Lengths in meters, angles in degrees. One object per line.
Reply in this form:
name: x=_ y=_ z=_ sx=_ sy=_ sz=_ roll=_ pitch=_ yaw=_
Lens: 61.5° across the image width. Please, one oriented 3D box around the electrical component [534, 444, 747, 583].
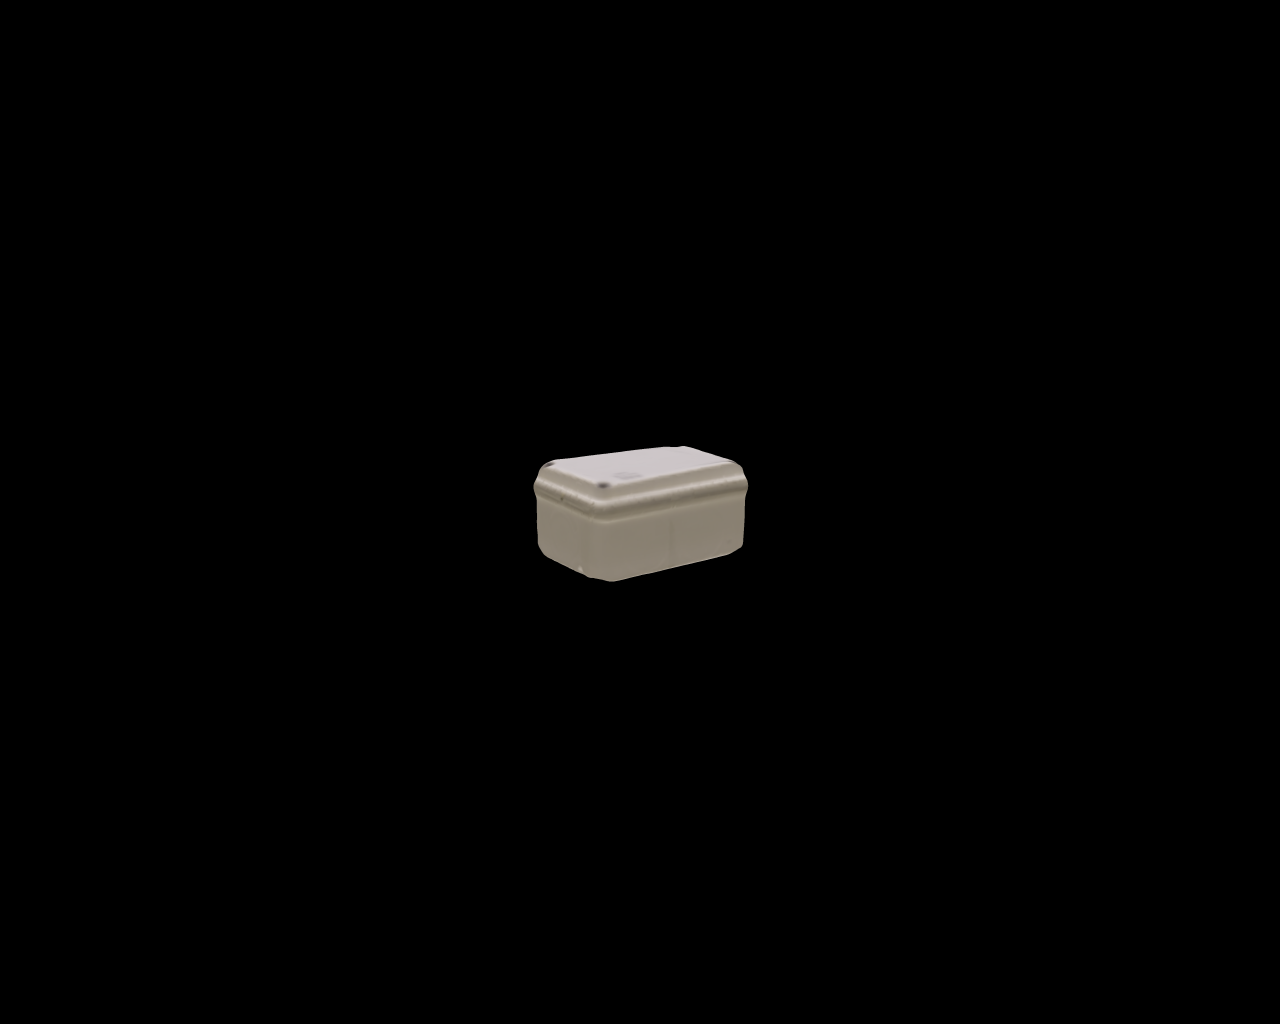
electrical component: x=0.001 y=-0.003 z=0.650 sx=0.113 sy=0.057 sz=0.078 roll=-10 pitch=18 yaw=-33
